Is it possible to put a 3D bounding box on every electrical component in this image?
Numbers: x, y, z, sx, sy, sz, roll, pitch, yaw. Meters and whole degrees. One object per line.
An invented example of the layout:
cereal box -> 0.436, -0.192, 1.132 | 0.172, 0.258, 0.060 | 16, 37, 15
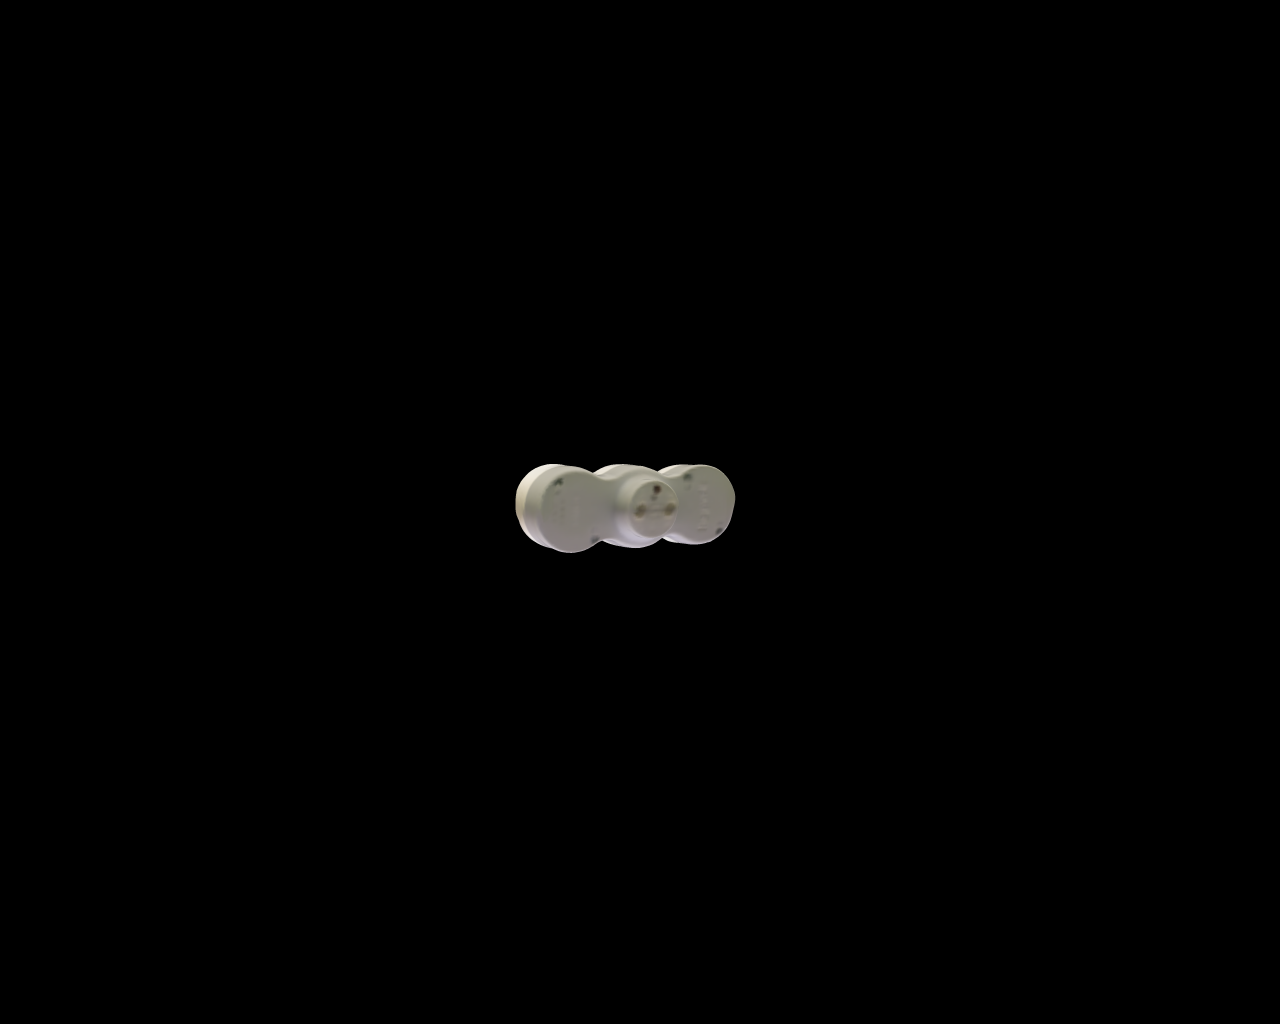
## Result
electrical component -> 0.001, -0.003, 0.650 | 0.138, 0.052, 0.073 | -2, 4, -27
